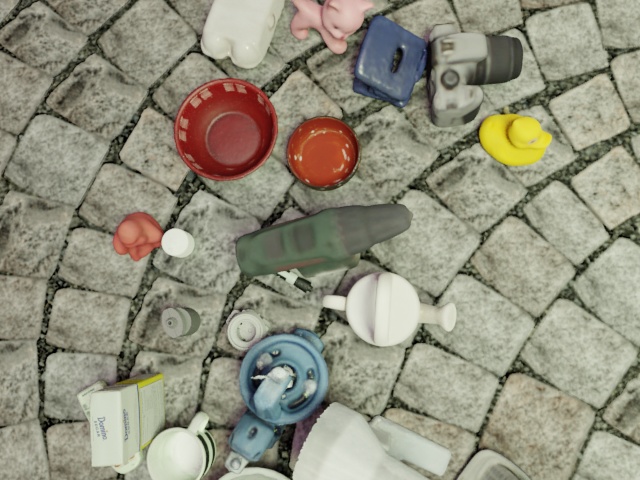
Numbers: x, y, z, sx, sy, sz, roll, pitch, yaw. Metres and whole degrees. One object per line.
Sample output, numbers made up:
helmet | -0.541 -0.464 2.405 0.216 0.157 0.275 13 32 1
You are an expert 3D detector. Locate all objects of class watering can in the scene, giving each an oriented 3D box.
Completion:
watering can | 0.093 0.092 0.777 0.173 0.194 0.101 -15 82 2

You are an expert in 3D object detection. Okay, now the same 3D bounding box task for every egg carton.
egg carton | -0.120 -0.348 0.903 0.107 0.069 0.150 17 85 6

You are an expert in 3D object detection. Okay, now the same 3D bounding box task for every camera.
camera | 0.231 -0.254 0.854 0.136 0.101 0.143 -4 83 3

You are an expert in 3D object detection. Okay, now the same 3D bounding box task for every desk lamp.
desk lamp | 0.076 0.295 0.745 0.203 0.213 0.118 23 85 6

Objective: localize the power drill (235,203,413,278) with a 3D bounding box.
power drill | 0.007 0.003 0.785 0.229 0.208 0.075 -14 83 2

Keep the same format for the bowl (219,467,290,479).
bowl | -0.089 0.400 0.813 0.167 0.075 0.167 0 83 4

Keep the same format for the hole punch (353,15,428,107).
hole punch | 0.108 -0.271 0.869 0.101 0.091 0.109 19 85 6

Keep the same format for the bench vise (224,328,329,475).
bench vise | -0.058 0.222 0.759 0.121 0.220 0.207 11 84 5

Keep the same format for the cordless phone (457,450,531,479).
cordless phone | 0.226 0.366 0.741 0.094 0.185 0.148 32 87 7

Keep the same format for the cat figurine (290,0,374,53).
cat figurine | 0.015 -0.344 0.870 0.127 0.118 0.067 21 85 6

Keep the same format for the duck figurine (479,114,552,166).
duck figurine | 0.291 -0.157 0.847 0.104 0.086 0.077 24 86 6

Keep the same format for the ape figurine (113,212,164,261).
ape figurine | -0.278 -0.008 0.864 0.077 0.092 0.076 4 84 5
